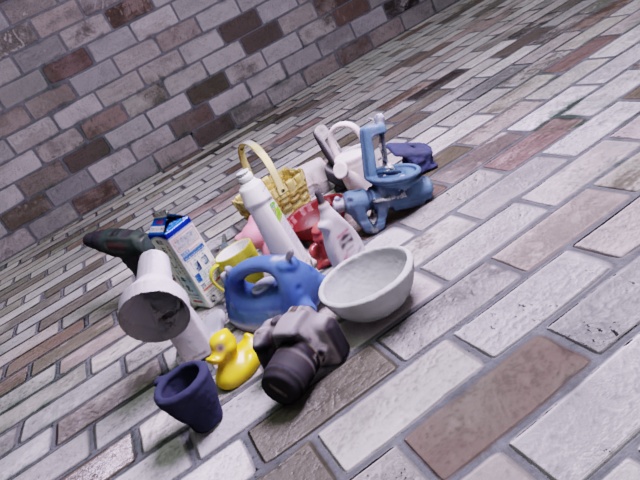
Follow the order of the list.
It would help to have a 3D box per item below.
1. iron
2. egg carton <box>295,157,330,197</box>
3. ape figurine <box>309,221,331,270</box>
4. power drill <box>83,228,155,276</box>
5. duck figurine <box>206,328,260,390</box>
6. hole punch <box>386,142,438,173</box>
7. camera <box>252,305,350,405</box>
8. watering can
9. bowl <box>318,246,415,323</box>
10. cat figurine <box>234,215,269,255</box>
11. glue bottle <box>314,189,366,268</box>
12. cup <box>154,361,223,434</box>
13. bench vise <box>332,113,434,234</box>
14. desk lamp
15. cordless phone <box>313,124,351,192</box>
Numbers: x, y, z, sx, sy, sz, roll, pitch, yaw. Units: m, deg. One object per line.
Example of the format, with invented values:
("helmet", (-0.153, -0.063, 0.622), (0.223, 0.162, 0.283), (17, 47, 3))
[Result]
("iron", (-0.109, 0.088, 1.061), (0.257, 0.142, 0.119), (-11, 28, 35))
("egg carton", (-0.021, -0.176, 1.625), (0.107, 0.069, 0.150), (-25, 23, 6))
("ape figurine", (0.011, 0.004, 1.172), (0.076, 0.092, 0.077), (-40, 26, -28))
("power drill", (-0.482, 0.058, 1.455), (0.228, 0.209, 0.076), (-10, 28, 35))
("duck figurine", (-0.150, 0.188, 0.967), (0.077, 0.086, 0.105), (-6, 31, 42))
("hole punch", (0.222, -0.209, 1.395), (0.101, 0.091, 0.108), (-26, 23, 3))
("camera", (-0.050, 0.172, 0.868), (0.142, 0.101, 0.137), (-12, 27, 34))
("watering can", (0.084, -0.192, 1.377), (0.101, 0.194, 0.173), (-23, 23, 12))
("bowl", (0.086, 0.084, 0.940), (0.167, 0.075, 0.167), (-23, 23, 11))
("cat figurine", (-0.125, -0.005, 1.311), (0.127, 0.118, 0.067), (-14, 27, 30))
("glue bottle", (0.028, -0.021, 1.101), (0.037, 0.173, 0.078), (-1, 35, 47))
("cup", (-0.202, 0.249, 0.883), (0.117, 0.095, 0.092), (-7, 30, 40))
("bench vise", (0.116, -0.134, 1.184), (0.208, 0.220, 0.121), (-35, 24, -18))
("desk lamp", (-0.275, 0.130, 1.061), (0.118, 0.214, 0.203), (-26, 23, 3))
("cordless phone", (0.057, -0.235, 1.511), (0.093, 0.185, 0.148), (-11, 28, 34))
